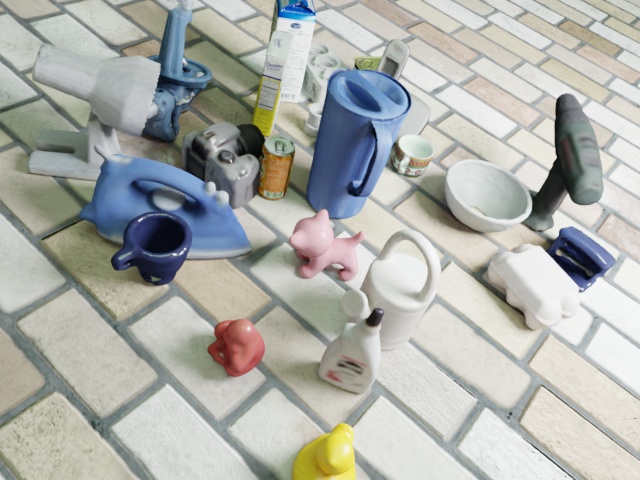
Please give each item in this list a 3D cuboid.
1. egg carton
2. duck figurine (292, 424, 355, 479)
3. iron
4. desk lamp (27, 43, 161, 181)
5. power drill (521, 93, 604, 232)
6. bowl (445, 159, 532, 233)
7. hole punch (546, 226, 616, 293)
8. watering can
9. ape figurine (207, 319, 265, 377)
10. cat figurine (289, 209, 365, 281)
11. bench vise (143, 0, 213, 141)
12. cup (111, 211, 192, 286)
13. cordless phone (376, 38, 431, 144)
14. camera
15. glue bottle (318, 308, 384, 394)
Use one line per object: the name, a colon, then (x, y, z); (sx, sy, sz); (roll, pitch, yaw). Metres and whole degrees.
egg carton: (0.356, 0.076, 0.956); (0.107, 0.069, 0.150); (-18, 57, -29)
duck figurine: (0.011, 0.265, 0.675); (0.077, 0.086, 0.105); (26, 47, 8)
iron: (-0.219, -0.059, 0.858); (0.258, 0.141, 0.118); (14, 47, -4)
desk lamp: (-0.353, -0.198, 0.892); (0.203, 0.213, 0.118); (4, 48, -13)
power drill: (0.441, -0.129, 1.068); (0.076, 0.208, 0.229); (7, 48, -10)
bowl: (0.301, -0.070, 1.065); (0.167, 0.075, 0.167); (8, 48, -9)
hole punch: (0.469, 0.020, 1.024); (0.101, 0.091, 0.108); (-29, 62, -34)
watering can: (0.107, 0.069, 0.804); (0.100, 0.194, 0.173); (32, 49, 13)
ape figurine: (-0.107, 0.134, 0.753); (0.076, 0.092, 0.077); (4, 49, -13)
cat figurine: (0.008, 0.003, 0.885); (0.128, 0.118, 0.067); (2, 49, -15)
bench vise: (-0.250, -0.296, 1.005); (0.121, 0.220, 0.207); (5, 48, -12)
cup: (-0.238, 0.027, 0.807); (0.091, 0.095, 0.118); (40, 51, 19)
cordless phone: (0.161, -0.294, 1.147); (0.147, 0.185, 0.094); (33, 49, 14)
camera: (-0.147, -0.149, 0.987); (0.143, 0.101, 0.137); (40, 51, 19)
glue bottle: (0.051, 0.138, 0.740); (0.078, 0.173, 0.037); (18, 47, 0)
